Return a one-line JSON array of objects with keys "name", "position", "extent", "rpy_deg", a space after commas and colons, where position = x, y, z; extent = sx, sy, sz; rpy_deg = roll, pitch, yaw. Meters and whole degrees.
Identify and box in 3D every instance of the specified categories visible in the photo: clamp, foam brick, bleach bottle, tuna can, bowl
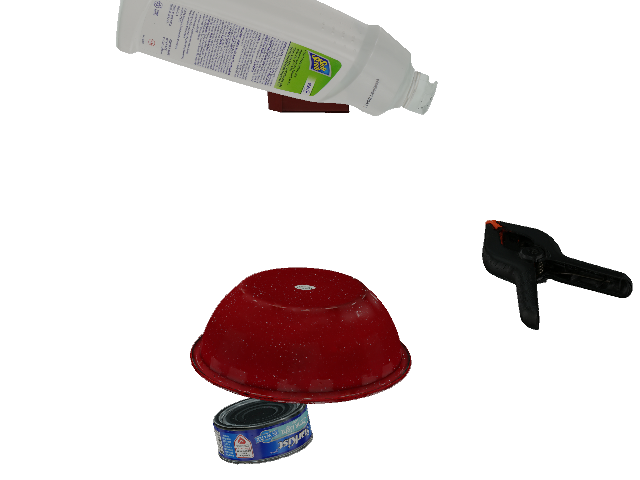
[{"name": "clamp", "position": [0.226, 0.026, 1.068], "extent": [0.120, 0.039, 0.171], "rpy_deg": [-7, 33, -15]}, {"name": "foam brick", "position": [-0.013, -0.162, 1.133], "extent": [0.078, 0.051, 0.053], "rpy_deg": [-2, 12, -19]}, {"name": "bleach bottle", "position": [-0.031, -0.153, 0.845], "extent": [0.250, 0.068, 0.103], "rpy_deg": [21, -30, -5]}, {"name": "tuna can", "position": [-0.051, 0.165, 0.946], "extent": [0.086, 0.034, 0.086], "rpy_deg": [-10, 10, 2]}, {"name": "bowl", "position": [-0.013, 0.059, 0.769], "extent": [0.162, 0.055, 0.162], "rpy_deg": [2, 17, -1]}]
